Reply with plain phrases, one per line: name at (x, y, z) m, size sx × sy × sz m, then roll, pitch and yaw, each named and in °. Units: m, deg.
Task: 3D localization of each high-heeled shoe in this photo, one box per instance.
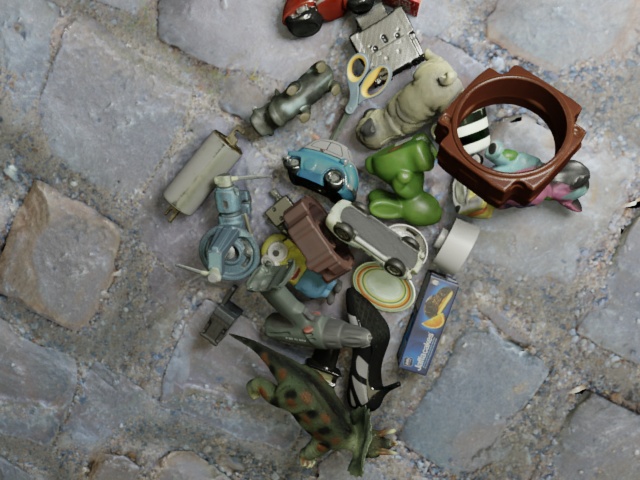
high-heeled shoe at (0.076, 0.230, 1.115) m, size 0.145 × 0.086 × 0.248 m, roll -32°, pitch 76°, yaw 38°

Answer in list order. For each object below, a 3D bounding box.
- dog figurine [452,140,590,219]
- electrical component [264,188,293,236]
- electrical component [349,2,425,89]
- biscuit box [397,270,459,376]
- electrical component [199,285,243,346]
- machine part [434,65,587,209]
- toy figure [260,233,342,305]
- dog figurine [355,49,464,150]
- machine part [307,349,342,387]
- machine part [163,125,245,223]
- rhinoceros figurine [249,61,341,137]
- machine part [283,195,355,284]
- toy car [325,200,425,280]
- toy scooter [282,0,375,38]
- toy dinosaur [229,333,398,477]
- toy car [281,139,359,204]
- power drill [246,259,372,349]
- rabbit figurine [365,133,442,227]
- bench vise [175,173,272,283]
dog figurine at (0.384, -0.097, 1.003) m, size 0.219 × 0.191 × 0.108 m, roll 9°, pitch 66°, yaw -21°
electrical component at (-0.081, -0.057, 1.101) m, size 0.063 × 0.021 × 0.094 m, roll -37°, pitch 93°, yaw 11°
electrical component at (0.122, -0.372, 1.016) m, size 0.115 × 0.058 × 0.134 m, roll -30°, pitch 94°, yaw 8°
biscuit box at (0.215, 0.167, 1.081) m, size 0.063 × 0.059 × 0.202 m, roll 18°, pitch 100°, yaw 3°
electrical component at (-0.194, 0.154, 1.120) m, size 0.048 × 0.075 × 0.119 m, roll 36°, pitch 97°, yaw 1°
machine part at (0.308, -0.171, 0.886) m, size 0.201 × 0.087 × 0.201 m, roll 42°, pitch 82°, yaw 19°
toy figure at (-0.040, 0.059, 1.086) m, size 0.180 × 0.089 × 0.082 m, roll 32°, pitch 87°, yaw -8°
dog figurine at (0.155, -0.236, 0.979) m, size 0.190 × 0.172 × 0.121 m, roll -36°, pitch 82°, yaw 3°
machine part at (0.016, 0.240, 1.126) m, size 0.084 × 0.039 × 0.138 m, roll 16°, pitch 102°, yaw 12°
machine part at (-0.236, -0.135, 1.080) m, size 0.079 × 0.079 × 0.243 m, roll 41°, pitch 101°, yaw -1°
rhinoceros figurine at (-0.051, -0.270, 1.026) m, size 0.190 × 0.112 × 0.073 m, roll -39°, pitch 121°, yaw -3°
machine part at (-0.002, -0.003, 1.028) m, size 0.056 × 0.179 × 0.179 m, roll -33°, pitch 93°, yaw 15°
toy car at (0.104, -0.001, 1.006) m, size 0.202 × 0.056 × 0.073 m, roll 35°, pitch 64°, yaw 1°
toy scooter at (0.009, -0.466, 1.005) m, size 0.184 × 0.075 × 0.135 m, roll -13°, pitch 77°, yaw 18°
toy dinosaur at (-0.014, 0.322, 1.061) m, size 0.404 × 0.131 × 0.192 m, roll 49°, pitch 131°, yaw -10°
toy car at (0.012, -0.142, 1.047) m, size 0.162 × 0.109 × 0.103 m, roll 25°, pitch 78°, yaw 13°
power drill at (-0.033, 0.131, 1.036) m, size 0.232 × 0.086 × 0.207 m, roll -6°, pitch 135°, yaw 37°
rabbit figurine at (0.165, -0.095, 1.022) m, size 0.159 × 0.121 × 0.170 m, roll -22°, pitch 105°, yaw 14°
bench vise at (-0.175, -0.005, 1.021) m, size 0.129 × 0.241 × 0.223 m, roll 9°, pitch 115°, yaw 1°
